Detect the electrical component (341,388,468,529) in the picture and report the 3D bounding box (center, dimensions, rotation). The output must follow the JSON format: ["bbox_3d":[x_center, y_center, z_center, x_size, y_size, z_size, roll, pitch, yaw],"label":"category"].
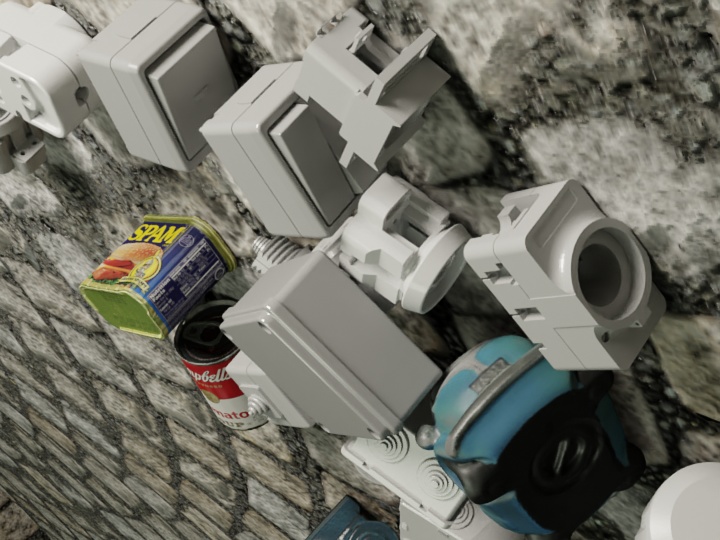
[{"bbox_3d":[0.049,0.115,0.735,0.100,0.100,0.048,35,119,10],"label":"electrical component"}]

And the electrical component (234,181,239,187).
[{"bbox_3d":[-0.062,-0.075,0.654,0.035,0.035,0.061,34,151,12],"label":"electrical component"}]

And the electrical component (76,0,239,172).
[{"bbox_3d":[-0.110,-0.105,0.640,0.061,0.061,0.096,20,147,34],"label":"electrical component"}]

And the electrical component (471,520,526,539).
[{"bbox_3d":[0.116,0.201,0.823,0.045,0.055,0.045,30,152,18],"label":"electrical component"}]

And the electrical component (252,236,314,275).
[{"bbox_3d":[-0.040,0.005,0.738,0.081,0.043,0.043,38,153,4],"label":"electrical component"}]

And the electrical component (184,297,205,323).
[{"bbox_3d":[-0.147,0.029,0.922,0.035,0.035,0.061,11,143,44],"label":"electrical component"}]

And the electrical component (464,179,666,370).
[{"bbox_3d":[0.107,0.004,0.541,0.089,0.050,0.056,49,153,-18],"label":"electrical component"}]

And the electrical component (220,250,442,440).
[{"bbox_3d":[-0.021,0.048,0.659,0.108,0.056,0.109,45,161,-11],"label":"electrical component"}]

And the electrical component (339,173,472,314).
[{"bbox_3d":[0.027,-0.012,0.612,0.057,0.058,0.078,35,153,15],"label":"electrical component"}]

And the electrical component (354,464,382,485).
[{"bbox_3d":[0.025,0.135,0.840,0.078,0.058,0.057,38,150,5],"label":"electrical component"}]

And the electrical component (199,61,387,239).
[{"bbox_3d":[-0.030,-0.062,0.603,0.061,0.061,0.096,6,138,47],"label":"electrical component"}]

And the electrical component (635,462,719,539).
[{"bbox_3d":[0.201,0.155,0.620,0.080,0.080,0.051,33,158,13],"label":"electrical component"}]

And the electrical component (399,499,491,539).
[{"bbox_3d":[0.080,0.214,0.897,0.100,0.048,0.099,28,150,21],"label":"electrical component"}]

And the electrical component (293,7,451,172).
[{"bbox_3d":[0.003,-0.092,0.538,0.064,0.042,0.081,41,153,6],"label":"electrical component"}]

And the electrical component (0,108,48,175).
[{"bbox_3d":[-0.289,-0.118,0.855,0.078,0.058,0.057,34,155,12],"label":"electrical component"}]

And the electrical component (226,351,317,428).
[{"bbox_3d":[-0.046,0.071,0.786,0.061,0.096,0.061,-4,130,53],"label":"electrical component"}]

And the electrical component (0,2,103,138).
[{"bbox_3d":[-0.217,-0.139,0.727,0.095,0.059,0.053,27,151,24],"label":"electrical component"}]

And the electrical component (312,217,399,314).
[{"bbox_3d":[0.000,0.000,0.678,0.055,0.045,0.045,46,153,-11],"label":"electrical component"}]
